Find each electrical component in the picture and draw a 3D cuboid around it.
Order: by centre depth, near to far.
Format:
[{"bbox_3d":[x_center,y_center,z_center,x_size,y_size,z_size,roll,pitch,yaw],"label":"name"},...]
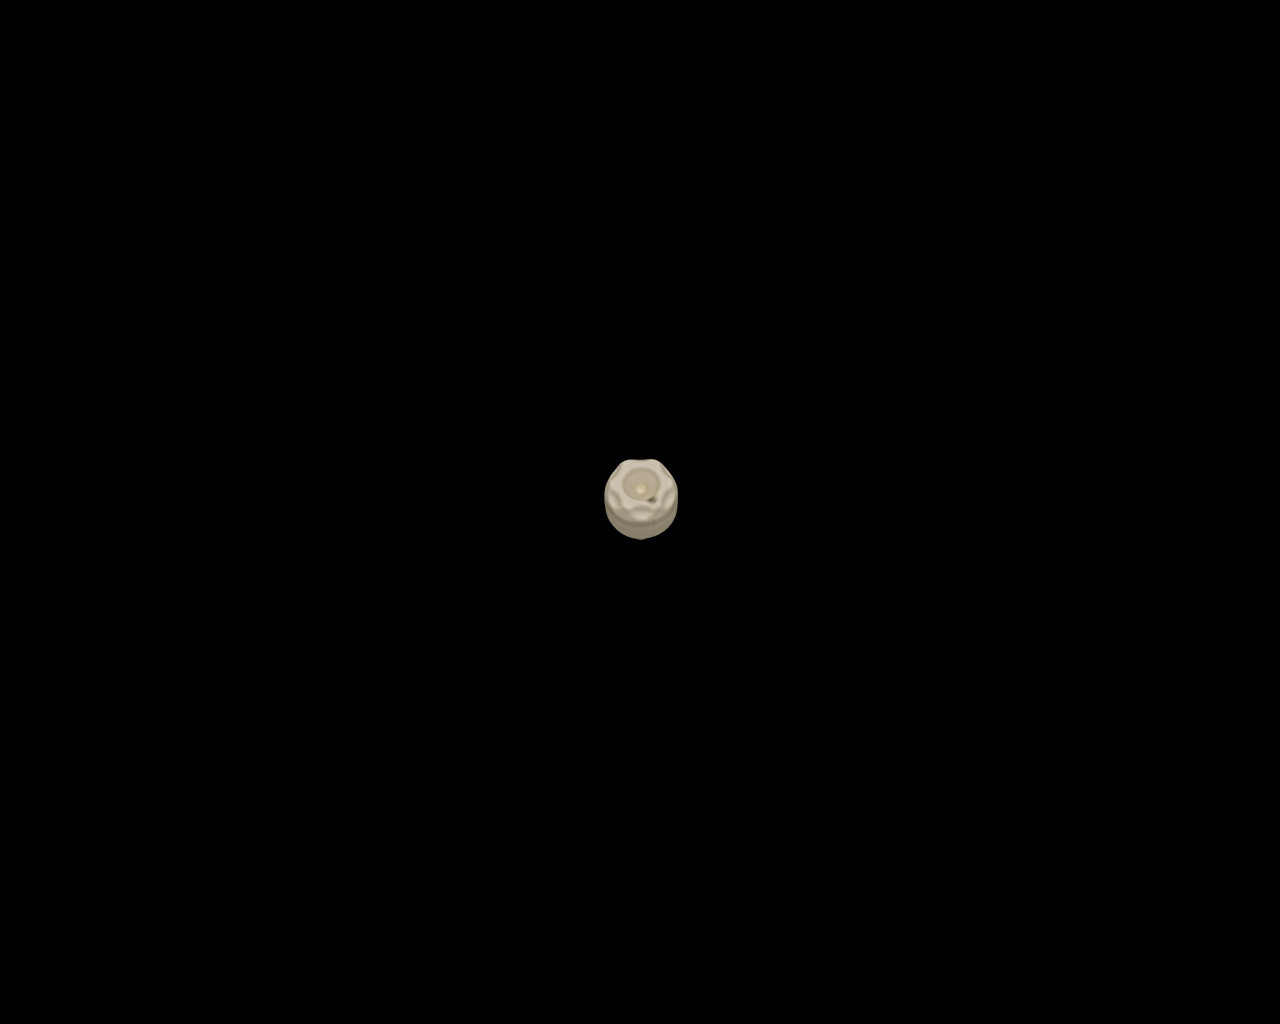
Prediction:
[{"bbox_3d":[0.001,-0.003,0.650,0.043,0.043,0.062,0,-28,0],"label":"electrical component"}]
